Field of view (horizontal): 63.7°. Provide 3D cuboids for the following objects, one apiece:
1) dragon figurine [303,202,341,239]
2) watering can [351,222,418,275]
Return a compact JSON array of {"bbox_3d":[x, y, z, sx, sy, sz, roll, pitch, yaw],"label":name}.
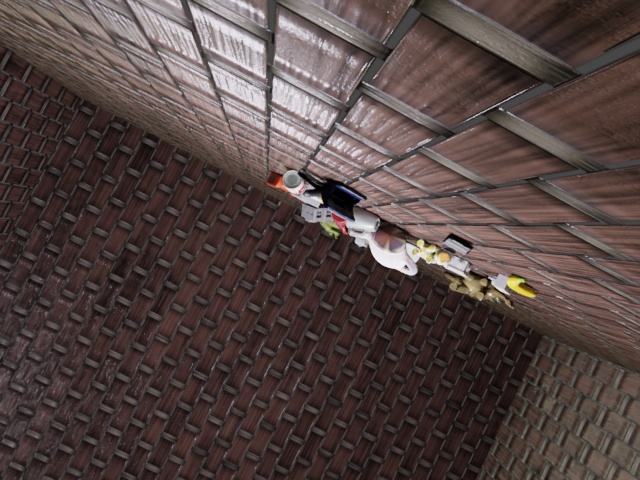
[{"bbox_3d":[0.007,-0.124,2.459,0.241,0.123,0.411,36,-5,-14],"label":"dragon figurine"},{"bbox_3d":[0.222,0.008,1.936,0.351,0.105,0.219,37,-18,26],"label":"watering can"}]
